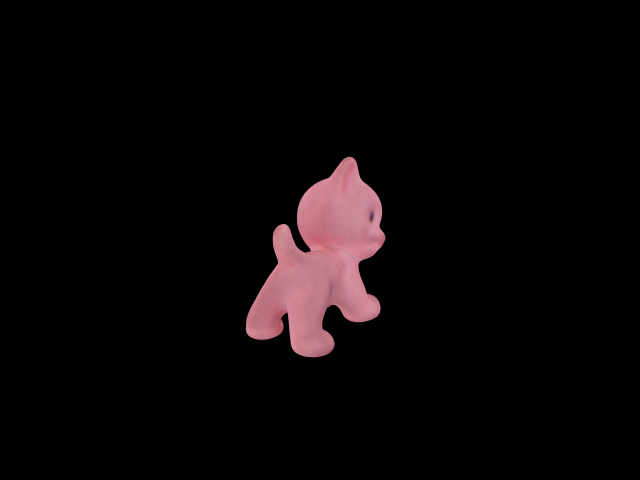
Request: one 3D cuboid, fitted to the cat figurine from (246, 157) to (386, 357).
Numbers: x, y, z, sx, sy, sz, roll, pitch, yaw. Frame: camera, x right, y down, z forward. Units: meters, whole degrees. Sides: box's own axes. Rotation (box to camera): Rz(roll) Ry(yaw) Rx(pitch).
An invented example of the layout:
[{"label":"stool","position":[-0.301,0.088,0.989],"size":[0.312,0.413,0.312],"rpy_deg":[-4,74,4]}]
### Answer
[{"label":"cat figurine","position":[0.004,0.001,0.400],"size":[0.067,0.118,0.128],"rpy_deg":[9,19,29]}]
